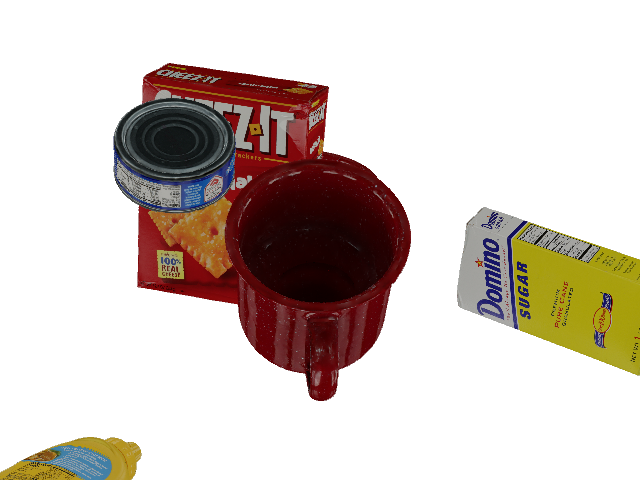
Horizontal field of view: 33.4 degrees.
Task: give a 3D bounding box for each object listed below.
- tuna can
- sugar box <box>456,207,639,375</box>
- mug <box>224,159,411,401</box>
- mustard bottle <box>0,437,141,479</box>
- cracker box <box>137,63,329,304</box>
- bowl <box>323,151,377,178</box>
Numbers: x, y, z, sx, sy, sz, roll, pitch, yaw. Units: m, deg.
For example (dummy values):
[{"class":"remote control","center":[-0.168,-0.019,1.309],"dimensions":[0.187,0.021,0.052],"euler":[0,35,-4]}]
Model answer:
[{"class":"tuna can","center":[-0.102,-0.061,0.747],"dimensions":[0.086,0.086,0.034],"euler":[0,-42,-8]},{"class":"sugar box","center":[0.208,0.043,0.935],"dimensions":[0.176,0.093,0.048],"euler":[18,35,25]},{"class":"mug","center":[-0.002,0.028,0.556],"dimensions":[0.093,0.117,0.081],"euler":[-4,-34,-6]},{"class":"mustard bottle","center":[-0.210,0.202,0.853],"dimensions":[0.096,0.058,0.191],"euler":[7,15,29]},{"class":"cracker box","center":[-0.087,-0.048,1.014],"dimensions":[0.164,0.214,0.072],"euler":[10,22,12]},{"class":"bowl","center":[-0.014,-0.053,1.255],"dimensions":[0.162,0.055,0.162],"euler":[6,26,-3]}]
